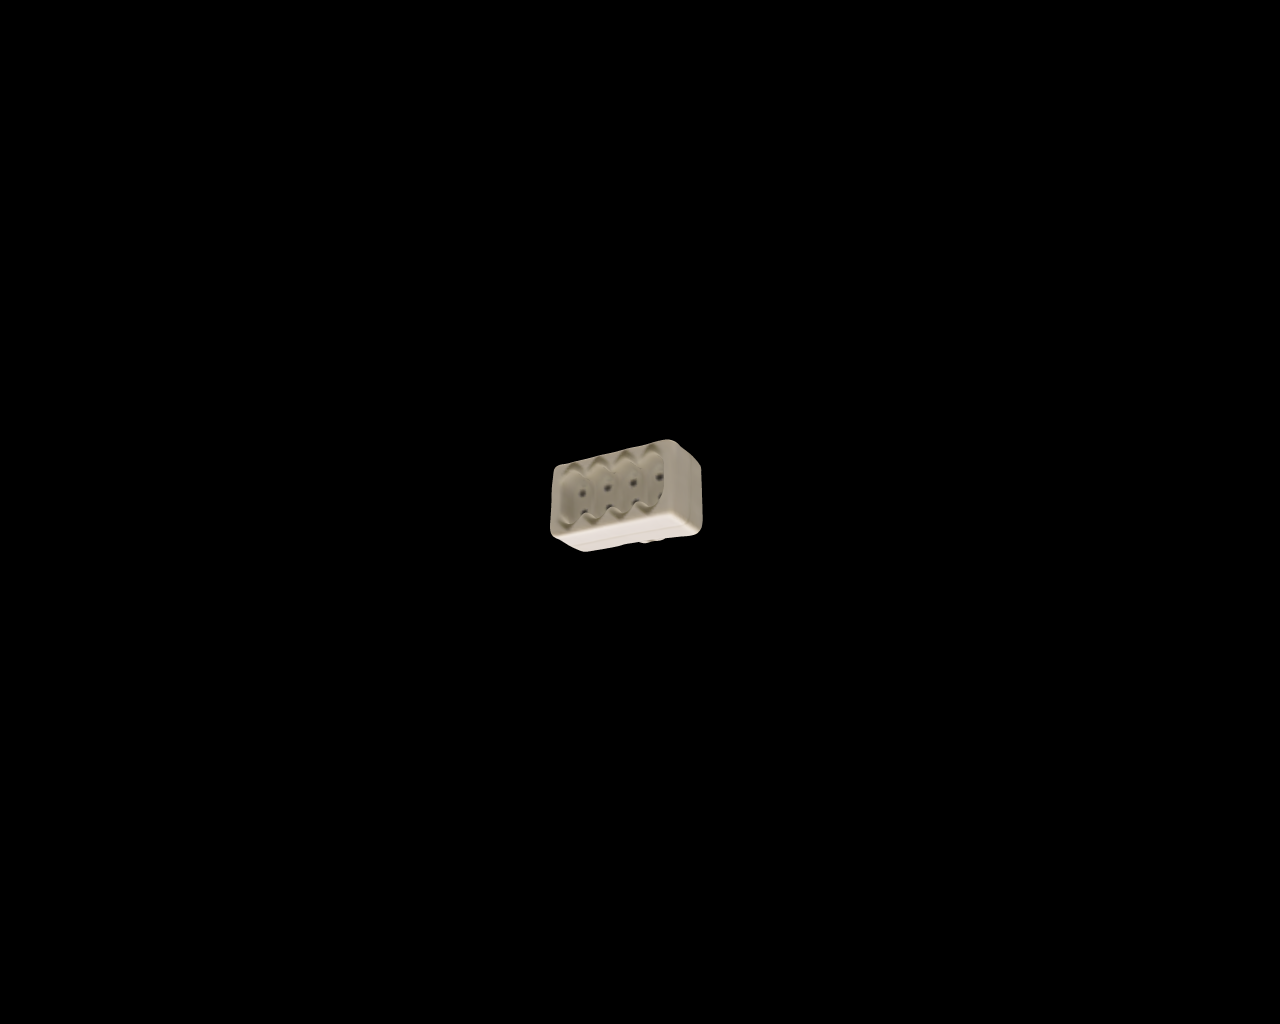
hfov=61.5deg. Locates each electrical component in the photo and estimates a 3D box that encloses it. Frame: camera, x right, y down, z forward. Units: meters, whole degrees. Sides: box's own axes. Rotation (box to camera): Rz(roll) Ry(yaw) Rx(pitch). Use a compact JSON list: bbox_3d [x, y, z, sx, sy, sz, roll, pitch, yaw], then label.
[{"bbox_3d":[0.001,-0.003,0.650,0.083,0.047,0.075,-11,-23,27],"label":"electrical component"}]
